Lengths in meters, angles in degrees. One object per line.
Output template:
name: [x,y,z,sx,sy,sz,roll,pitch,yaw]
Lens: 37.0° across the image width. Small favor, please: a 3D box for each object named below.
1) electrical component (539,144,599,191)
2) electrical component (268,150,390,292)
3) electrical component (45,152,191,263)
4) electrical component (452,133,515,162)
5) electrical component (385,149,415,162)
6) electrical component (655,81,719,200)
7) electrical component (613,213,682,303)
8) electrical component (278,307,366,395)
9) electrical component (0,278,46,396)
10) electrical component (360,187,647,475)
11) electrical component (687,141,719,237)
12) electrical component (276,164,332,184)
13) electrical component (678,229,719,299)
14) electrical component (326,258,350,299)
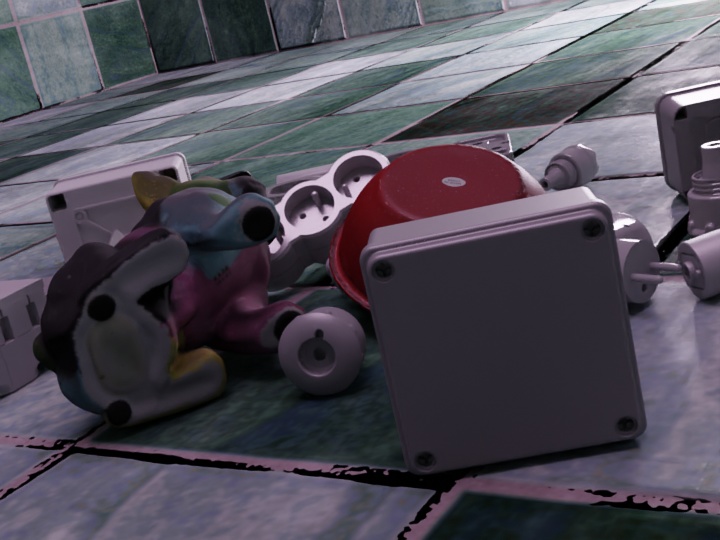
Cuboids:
electrical component: [0.172,-0.082,0.903,0.035,0.035,0.061,4,26,45]
electrical component: [-0.029,-0.029,0.832,0.138,0.073,0.052,-32,57,-5]
electrical component: [-0.183,-0.028,0.867,0.109,0.108,0.056,-13,18,0]
electrical component: [0.101,-0.071,0.874,0.054,0.059,0.095,-11,16,9]
electrical component: [0.043,-0.070,0.923,0.078,0.057,0.058,-20,18,-23]
electrical component: [0.285,-0.103,0.807,0.113,0.078,0.057,-12,19,4]
electrical component: [0.148,-0.001,0.630,0.077,0.043,0.079,-26,21,-37]
electrical component: [-0.017,0.042,0.619,0.048,0.048,0.062,-9,10,15]
electrical component: [-0.301,0.054,0.766,0.150,0.061,0.089,-4,19,30]
electrical component: [0.064,0.027,0.487,0.109,0.108,0.056,-11,14,7]
electrical component: [0.235,-0.052,0.701,0.048,0.062,0.048,-12,16,4]
electrical component: [-0.039,-0.073,1.021,0.077,0.043,0.079,-12,16,5]
electrical component: [0.216,-0.009,0.612,0.065,0.044,0.044,-20,17,-5]
electrical component: [0.000,0.000,0.745,0.043,0.043,0.062,-23,18,-31]
